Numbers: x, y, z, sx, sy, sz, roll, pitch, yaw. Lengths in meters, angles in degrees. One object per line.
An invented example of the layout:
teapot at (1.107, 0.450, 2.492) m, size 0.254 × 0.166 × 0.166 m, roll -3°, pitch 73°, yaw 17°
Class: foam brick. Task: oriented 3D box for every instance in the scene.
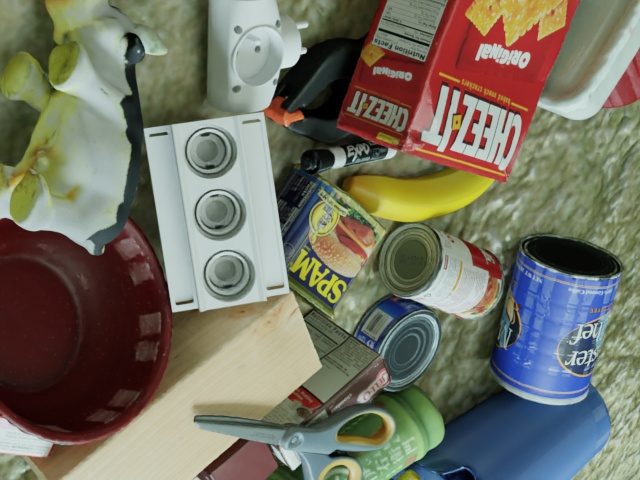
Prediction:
foam brick at (-0.080, 0.161, 0.834) m, size 0.051 × 0.078 × 0.053 m, roll -41°, pitch 135°, yaw -20°

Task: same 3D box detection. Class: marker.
marker at (0.022, -0.065, 0.818) m, size 0.120 × 0.020 × 0.020 m, roll -17°, pitch 126°, yaw -55°

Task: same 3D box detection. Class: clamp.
clamp at (0.032, -0.113, 0.810) m, size 0.171 × 0.039 × 0.120 m, roll -32°, pitch 127°, yaw -25°

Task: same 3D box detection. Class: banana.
banana at (0.099, -0.053, 0.912) m, size 0.197 × 0.037 × 0.069 m, roll -27°, pitch 105°, yaw -33°

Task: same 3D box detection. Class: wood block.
wood block at (-0.111, 0.108, 0.765) m, size 0.205 × 0.090 × 0.091 m, roll -39°, pitch 135°, yaw -21°

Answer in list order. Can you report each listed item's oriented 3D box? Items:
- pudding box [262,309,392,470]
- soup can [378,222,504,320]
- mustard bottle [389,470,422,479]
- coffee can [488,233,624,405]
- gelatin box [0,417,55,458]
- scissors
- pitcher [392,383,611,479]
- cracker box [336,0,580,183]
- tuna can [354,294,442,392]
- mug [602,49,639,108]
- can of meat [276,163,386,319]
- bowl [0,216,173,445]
pudding box at (-0.013, 0.117, 0.863) m, size 0.113 × 0.090 × 0.039 m, roll -38°, pitch 132°, yaw -20°
soup can at (0.107, 0.028, 0.939) m, size 0.102 × 0.069 × 0.068 m, roll 20°, pitch 99°, yaw -46°
mustard bottle at (0.028, 0.290, 0.998) m, size 0.192 × 0.058 × 0.096 m, roll -49°, pitch 147°, yaw 7°
coffee can at (0.232, 0.077, 1.059) m, size 0.102 × 0.103 × 0.140 m, roll -10°, pitch 119°, yaw -40°
gelatin box at (-0.218, 0.105, 0.675) m, size 0.089 × 0.073 × 0.030 m, roll 18°, pitch 101°, yaw -47°
scissors at (-0.022, 0.164, 0.802) m, size 0.201 × 0.016 × 0.096 m, roll 0°, pitch 112°, yaw -41°
pitcher at (0.181, 0.231, 1.094) m, size 0.242 × 0.149 × 0.145 m, roll -27°, pitch 110°, yaw -34°
cracker box at (0.118, -0.160, 0.792) m, size 0.163 × 0.072 × 0.214 m, roll 9°, pitch 104°, yaw -52°
tuna can at (0.070, 0.093, 0.967) m, size 0.086 × 0.034 × 0.086 m, roll -22°, pitch 127°, yaw -33°
mug at (0.250, -0.160, 0.946) m, size 0.081 × 0.093 × 0.117 m, roll 42°, pitch 73°, yaw -52°
can of meat at (-0.005, 0.001, 0.828) m, size 0.084 × 0.058 × 0.102 m, roll -56°, pitch 138°, yaw -6°
bowl at (-0.170, 0.049, 0.671) m, size 0.161 × 0.055 × 0.162 m, roll 18°, pitch 66°, yaw -46°
